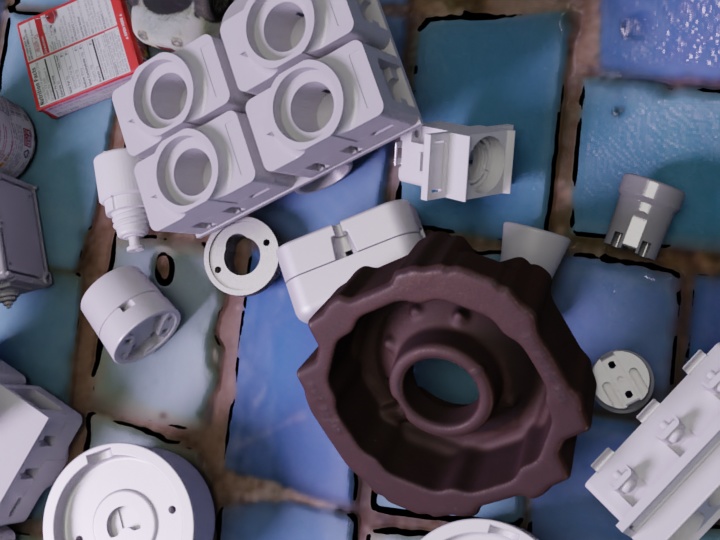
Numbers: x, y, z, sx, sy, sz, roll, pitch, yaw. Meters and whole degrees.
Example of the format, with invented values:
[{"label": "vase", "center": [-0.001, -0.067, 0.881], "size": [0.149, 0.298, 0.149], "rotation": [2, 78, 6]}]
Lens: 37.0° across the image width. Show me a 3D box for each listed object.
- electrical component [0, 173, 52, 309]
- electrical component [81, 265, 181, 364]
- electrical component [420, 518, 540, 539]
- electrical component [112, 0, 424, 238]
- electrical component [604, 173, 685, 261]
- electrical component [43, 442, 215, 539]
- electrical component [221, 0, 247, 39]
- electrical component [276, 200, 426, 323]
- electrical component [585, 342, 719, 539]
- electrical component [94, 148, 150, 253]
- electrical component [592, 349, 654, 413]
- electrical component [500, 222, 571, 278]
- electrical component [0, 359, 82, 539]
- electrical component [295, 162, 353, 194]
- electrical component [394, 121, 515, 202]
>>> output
[{"label": "electrical component", "center": [-0.271, -0.016, 0.783], "size": [0.061, 0.062, 0.096], "rotation": [-15, 79, 12]}, {"label": "electrical component", "center": [-0.162, 0.030, 0.753], "size": [0.055, 0.055, 0.047], "rotation": [-44, 71, 5]}, {"label": "electrical component", "center": [0.078, 0.205, 0.661], "size": [0.108, 0.060, 0.108], "rotation": [-2, 81, 14]}, {"label": "electrical component", "center": [-0.067, -0.106, 0.695], "size": [0.186, 0.060, 0.105], "rotation": [-24, 77, 26]}, {"label": "electrical component", "center": [0.178, -0.033, 0.680], "size": [0.040, 0.040, 0.046], "rotation": [21, 94, 16]}, {"label": "electrical component", "center": [-0.150, 0.170, 0.726], "size": [0.108, 0.060, 0.108], "rotation": [-2, 82, 14]}, {"label": "electrical component", "center": [-0.055, -0.208, 0.747], "size": [0.052, 0.074, 0.138], "rotation": [22, 88, 16]}, {"label": "electrical component", "center": [0.000, 0.000, 0.714], "size": [0.095, 0.054, 0.059], "rotation": [-21, 78, 11]}, {"label": "electrical component", "center": [0.199, 0.108, 0.640], "size": [0.121, 0.079, 0.063], "rotation": [-48, 52, 4]}, {"label": "electrical component", "center": [-0.167, -0.052, 0.772], "size": [0.040, 0.040, 0.078], "rotation": [-13, 79, 13]}, {"label": "electrical component", "center": [0.162, 0.068, 0.666], "size": [0.040, 0.046, 0.040], "rotation": [-2, 82, 14]}, {"label": "electrical component", "center": [0.106, 0.006, 0.693], "size": [0.044, 0.044, 0.065], "rotation": [16, 91, 16]}, {"label": "electrical component", "center": [-0.291, 0.158, 0.765], "size": [0.105, 0.060, 0.186], "rotation": [30, 90, 17]}, {"label": "electrical component", "center": [-0.036, -0.087, 0.740], "size": [0.045, 0.045, 0.055], "rotation": [-28, 76, 10]}, {"label": "electrical component", "center": [0.061, -0.073, 0.699], "size": [0.064, 0.081, 0.042], "rotation": [17, 111, 44]}]
